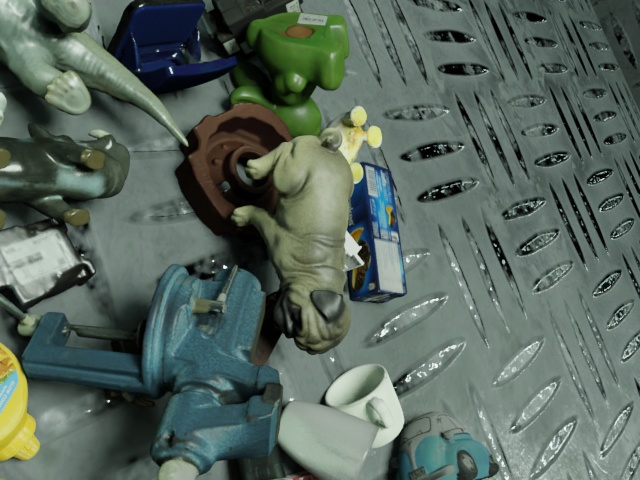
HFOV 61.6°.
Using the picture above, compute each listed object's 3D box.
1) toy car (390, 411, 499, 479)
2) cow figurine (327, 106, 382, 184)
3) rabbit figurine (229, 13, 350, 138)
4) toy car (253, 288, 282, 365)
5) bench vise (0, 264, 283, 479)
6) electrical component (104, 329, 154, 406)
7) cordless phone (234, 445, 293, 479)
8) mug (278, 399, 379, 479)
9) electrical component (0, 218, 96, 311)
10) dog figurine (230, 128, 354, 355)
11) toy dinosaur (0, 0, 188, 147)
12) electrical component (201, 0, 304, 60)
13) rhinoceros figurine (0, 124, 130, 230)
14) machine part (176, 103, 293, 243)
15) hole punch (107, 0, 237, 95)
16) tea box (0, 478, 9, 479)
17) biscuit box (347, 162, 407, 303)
[{"bbox_3d":[0.164,0.284,0.725,0.161,0.109,0.103,14,46,-46],"label":"toy car"},{"bbox_3d":[0.013,-0.107,0.773,0.068,0.098,0.167,39,70,-28],"label":"cow figurine"},{"bbox_3d":[-0.042,-0.202,0.724,0.159,0.170,0.121,1,47,-3],"label":"rabbit figurine"},{"bbox_3d":[-0.079,0.121,0.585,0.053,0.089,0.202,39,48,-11],"label":"toy car"},{"bbox_3d":[-0.148,0.107,0.458,0.241,0.128,0.224,8,51,1],"label":"bench vise"},{"bbox_3d":[-0.167,0.124,0.543,0.102,0.045,0.078,-7,79,-42],"label":"electrical component"},{"bbox_3d":[-0.094,0.253,0.537,0.147,0.088,0.184,-12,55,-15],"label":"cordless phone"},{"bbox_3d":[0.005,0.226,0.618,0.107,0.109,0.081,25,84,12],"label":"mug"},{"bbox_3d":[-0.276,0.028,0.487,0.119,0.048,0.074,-34,95,-43],"label":"electrical component"},{"bbox_3d":[0.001,0.000,0.552,0.121,0.172,0.191,-4,46,-29],"label":"dog figurine"},{"bbox_3d":[-0.307,-0.233,0.515,0.131,0.192,0.404,-44,128,-2],"label":"toy dinosaur"},{"bbox_3d":[-0.089,-0.303,0.724,0.134,0.115,0.058,-26,83,0],"label":"electrical component"},{"bbox_3d":[-0.255,-0.063,0.496,0.190,0.112,0.073,-16,123,-57],"label":"rhinoceros figurine"},{"bbox_3d":[-0.093,-0.084,0.682,0.179,0.056,0.179,14,66,-34],"label":"machine part"},{"bbox_3d":[-0.174,-0.206,0.623,0.142,0.116,0.092,-35,91,-46],"label":"hole punch"},{"bbox_3d":[-0.226,0.226,0.415,0.169,0.098,0.068,27,56,-28],"label":"tea box"},{"bbox_3d":[0.075,-0.012,0.795,0.059,0.063,0.202,10,66,-37],"label":"biscuit box"}]
